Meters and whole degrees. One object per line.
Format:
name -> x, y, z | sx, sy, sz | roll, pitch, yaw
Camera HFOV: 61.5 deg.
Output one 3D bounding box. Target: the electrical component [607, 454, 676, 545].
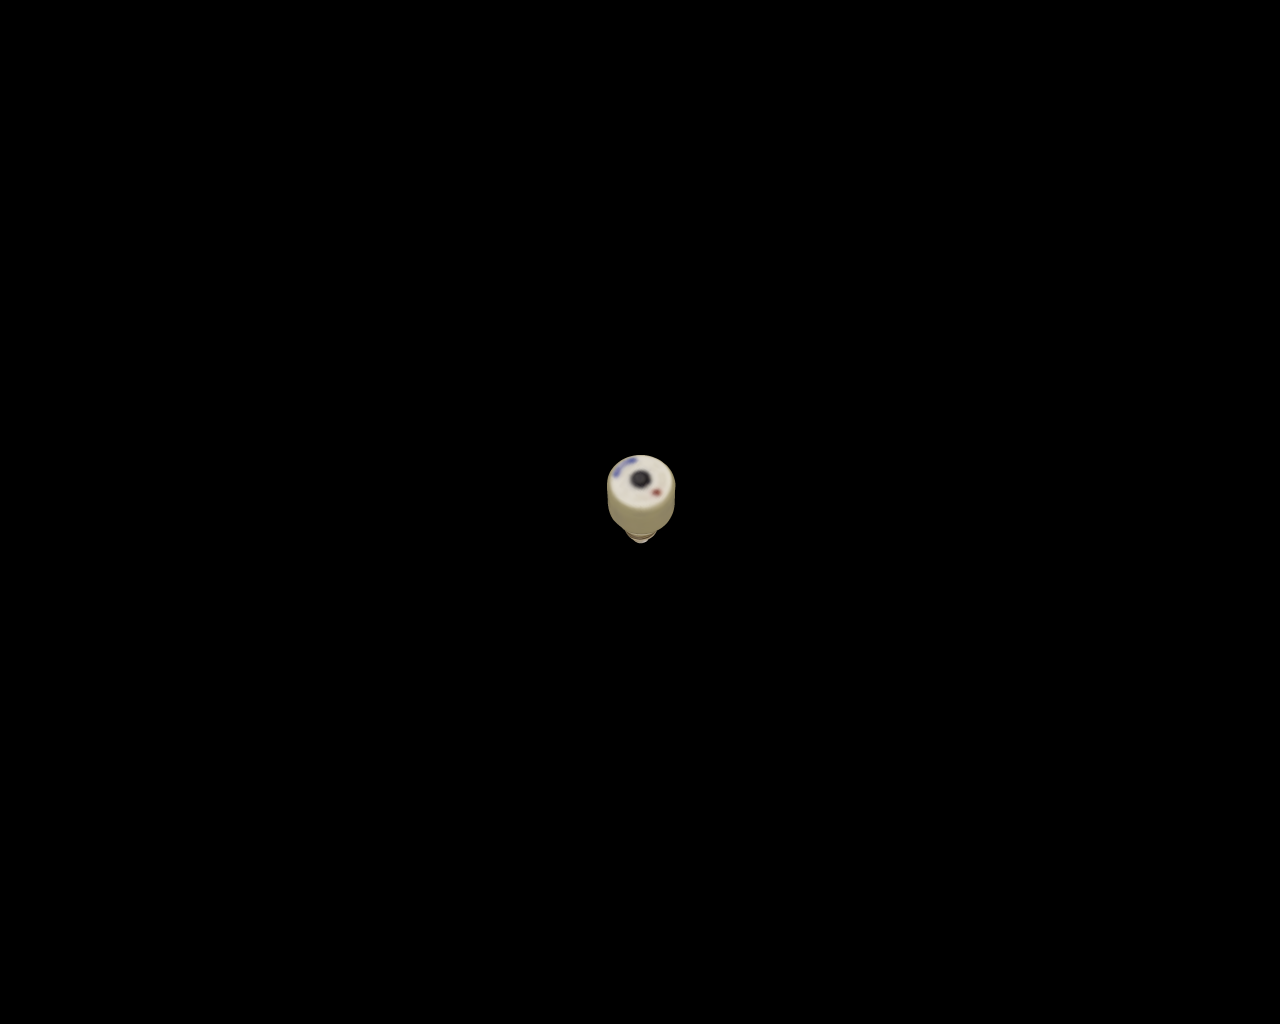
electrical component -> 0.001, -0.003, 0.650 | 0.040, 0.040, 0.078 | 0, -28, 0
